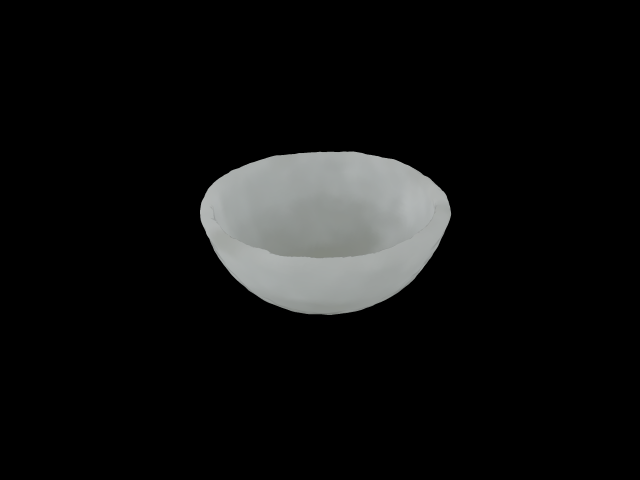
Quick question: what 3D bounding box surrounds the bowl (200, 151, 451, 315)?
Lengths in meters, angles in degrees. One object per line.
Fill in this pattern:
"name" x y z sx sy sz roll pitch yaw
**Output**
"bowl" 0.004 0.001 0.400 0.167 0.075 0.167 0 31 0
